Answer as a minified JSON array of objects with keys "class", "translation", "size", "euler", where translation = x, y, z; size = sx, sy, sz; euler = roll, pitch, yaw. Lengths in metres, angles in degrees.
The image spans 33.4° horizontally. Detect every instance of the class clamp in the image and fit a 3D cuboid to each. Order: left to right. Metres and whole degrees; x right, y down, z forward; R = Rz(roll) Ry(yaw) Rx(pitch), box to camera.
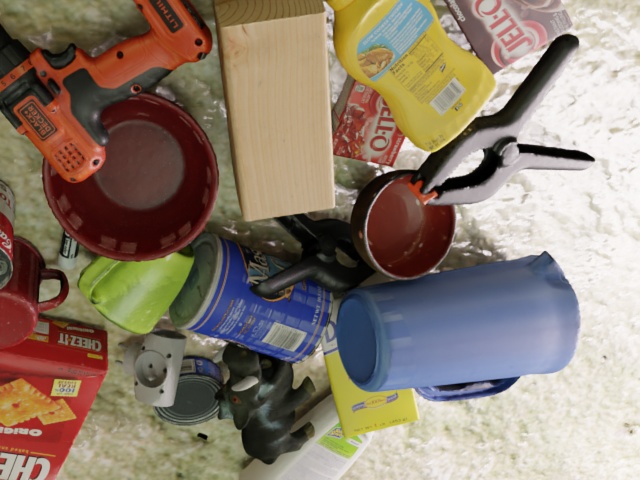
[{"class":"clamp","translation":[-0.007,0.001,1.098],"size":[0.171,0.120,0.039],"euler":[4,166,-41]},{"class":"clamp","translation":[0.181,-0.103,1.050],"size":[0.209,0.036,0.164],"euler":[-24,129,-14]}]

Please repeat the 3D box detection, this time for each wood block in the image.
[{"class":"wood block","translation":[-0.041,-0.128,0.967],"size":[0.090,0.090,0.206],"euler":[-9,130,-6]}]

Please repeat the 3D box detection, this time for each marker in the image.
[{"class":"marker","translation":[-0.243,-0.021,1.059],"size":[0.020,0.020,0.121],"euler":[7,128,-18]}]

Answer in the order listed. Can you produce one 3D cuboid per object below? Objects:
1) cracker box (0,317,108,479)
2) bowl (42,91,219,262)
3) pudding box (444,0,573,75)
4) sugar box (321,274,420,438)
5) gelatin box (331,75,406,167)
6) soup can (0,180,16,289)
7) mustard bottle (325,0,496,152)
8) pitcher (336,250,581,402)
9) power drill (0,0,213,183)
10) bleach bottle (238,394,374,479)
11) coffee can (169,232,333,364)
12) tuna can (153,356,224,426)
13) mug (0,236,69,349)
[{"class":"cracker box","translation":[-0.343,0.177,1.169],"size":[0.164,0.072,0.214],"euler":[15,126,-23]},{"class":"bowl","translation":[-0.172,-0.064,0.994],"size":[0.162,0.055,0.162],"euler":[0,106,0]},{"class":"pudding box","translation":[0.167,-0.216,0.973],"size":[0.090,0.039,0.113],"euler":[-31,130,13]},{"class":"sugar box","translation":[0.051,0.131,1.204],"size":[0.093,0.048,0.176],"euler":[-14,115,-1]},{"class":"gelatin box","translation":[0.051,-0.119,1.035],"size":[0.073,0.030,0.089],"euler":[9,127,-20]},{"class":"soup can","translation":[-0.321,-0.006,0.999],"size":[0.068,0.102,0.068],"euler":[-6,130,-8]},{"class":"mustard bottle","translation":[0.068,-0.175,0.959],"size":[0.096,0.058,0.191],"euler":[-46,114,1]},{"class":"pitcher","translation":[0.142,0.101,1.138],"size":[0.242,0.149,0.145],"euler":[-6,173,-26]},{"class":"power drill","translation":[-0.200,-0.166,0.905],"size":[0.188,0.057,0.184],"euler":[-34,108,12]},{"class":"bleach bottle","translation":[0.013,0.250,1.318],"size":[0.102,0.068,0.251],"euler":[31,115,-33]},{"class":"coffee can","translation":[-0.072,0.062,1.112],"size":[0.140,0.103,0.103],"euler":[21,122,-27]},{"class":"tuna can","translation":[-0.152,0.175,1.235],"size":[0.086,0.034,0.086],"euler":[-6,131,-8]},{"class":"mug","translation":[-0.310,0.053,1.065],"size":[0.117,0.081,0.093],"euler":[-2,130,-11]}]
